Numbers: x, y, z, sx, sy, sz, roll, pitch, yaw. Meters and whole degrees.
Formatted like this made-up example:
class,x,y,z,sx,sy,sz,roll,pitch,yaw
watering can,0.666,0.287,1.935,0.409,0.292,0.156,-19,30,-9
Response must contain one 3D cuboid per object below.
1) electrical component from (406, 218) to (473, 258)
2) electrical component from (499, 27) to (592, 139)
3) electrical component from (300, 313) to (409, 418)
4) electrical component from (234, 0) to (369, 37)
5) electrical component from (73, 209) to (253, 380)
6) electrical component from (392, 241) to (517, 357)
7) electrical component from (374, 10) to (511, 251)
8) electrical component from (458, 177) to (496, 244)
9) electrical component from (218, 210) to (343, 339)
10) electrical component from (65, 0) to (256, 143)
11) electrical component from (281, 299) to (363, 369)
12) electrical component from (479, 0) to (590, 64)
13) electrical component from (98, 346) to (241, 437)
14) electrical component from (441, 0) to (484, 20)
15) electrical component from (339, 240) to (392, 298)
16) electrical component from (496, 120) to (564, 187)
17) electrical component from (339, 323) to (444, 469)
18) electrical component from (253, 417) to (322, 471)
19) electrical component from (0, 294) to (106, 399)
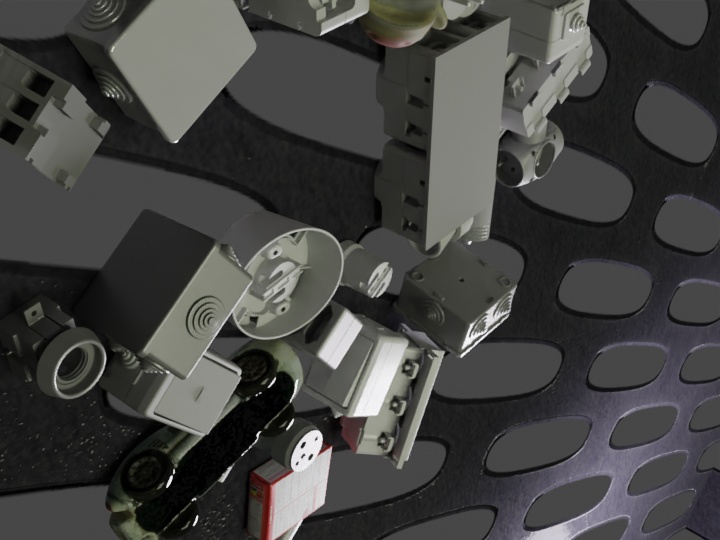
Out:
class,x,y,z,sx,sy,sz,roll,pitch,yaw
electrical component,0.076,-0.044,1.034,0.055,0.045,0.045,-38,141,-36
electrical component,0.170,-0.190,1.043,0.121,0.063,0.078,-52,147,-18
electrical component,-0.010,0.093,0.991,0.061,0.062,0.096,11,104,-58
electrical component,-0.040,-0.195,0.702,0.056,0.089,0.050,-35,139,-38
electrical component,-0.131,0.016,0.721,0.099,0.100,0.048,-57,136,-11
electrical component,0.095,0.025,1.063,0.100,0.100,0.048,-36,152,-38
electrical component,0.070,-0.127,0.946,0.105,0.060,0.186,-35,139,-38
electrical component,0.110,-0.062,1.071,0.043,0.043,0.081,-33,138,-40
electrical component,-0.069,0.004,0.834,0.099,0.064,0.099,-36,139,-38
electrical component,-0.122,-0.142,0.661,0.099,0.048,0.099,-53,148,-16
electrical component,-0.034,0.053,0.922,0.047,0.066,0.076,-58,149,-9
electrical component,0.161,-0.226,0.972,0.062,0.096,0.061,-36,141,-37
electrical component,-0.139,0.078,0.788,0.061,0.061,0.096,-60,149,-6
electrical component,0.062,-0.220,0.851,0.138,0.074,0.052,-25,132,-46
electrical component,0.000,0.000,0.951,0.040,0.046,0.040,-36,140,-38
electrical component,0.173,-0.136,1.108,0.077,0.044,0.079,-37,140,-36
electrical component,0.029,0.122,1.063,0.063,0.079,0.121,9,108,-27
electrical component,-0.067,0.147,0.953,0.045,0.055,0.045,-36,139,-38
electrical component,-0.197,0.052,0.688,0.048,0.055,0.066,-39,141,-34
